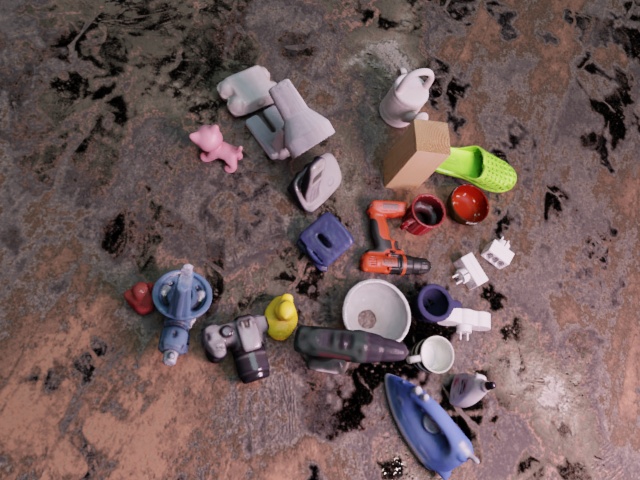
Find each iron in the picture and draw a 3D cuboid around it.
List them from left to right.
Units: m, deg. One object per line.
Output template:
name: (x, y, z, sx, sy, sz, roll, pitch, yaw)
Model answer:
iron: (0.245, 0.396, 1.265, 0.119, 0.141, 0.258, -35, 83, -24)

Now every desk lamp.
desk lamp: (-0.075, -0.274, 1.372, 0.118, 0.213, 0.203, -36, 83, -24)

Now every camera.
camera: (-0.168, 0.237, 1.223, 0.143, 0.100, 0.137, -13, 75, -20)

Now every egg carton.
egg carton: (-0.180, -0.378, 1.458, 0.150, 0.069, 0.107, -32, 82, -24)

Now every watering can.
watering can: (0.240, -0.382, 1.514, 0.101, 0.194, 0.173, -32, 82, -23)

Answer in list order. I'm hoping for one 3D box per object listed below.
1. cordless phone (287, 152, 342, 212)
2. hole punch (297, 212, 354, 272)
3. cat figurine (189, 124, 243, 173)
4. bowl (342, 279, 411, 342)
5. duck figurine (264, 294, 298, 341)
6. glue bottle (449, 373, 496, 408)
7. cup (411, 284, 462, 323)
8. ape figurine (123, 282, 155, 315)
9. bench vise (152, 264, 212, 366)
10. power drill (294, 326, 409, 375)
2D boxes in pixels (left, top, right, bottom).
cordless phone: (0.003, -0.160, 1.370, 0.094, 0.185, 0.148, 41, 65, 1)
hole punch: (0.013, 0.005, 1.365, 0.101, 0.091, 0.108, -40, 85, -24)
cat figurine: (-0.243, -0.228, 1.359, 0.128, 0.117, 0.067, 21, 66, -8)
bowl: (0.123, 0.180, 1.344, 0.168, 0.074, 0.167, 5, 69, -14)
duck figurine: (-0.082, 0.169, 1.281, 0.077, 0.086, 0.104, 13, 68, -11)
glue bottle: (0.350, 0.336, 1.300, 0.037, 0.173, 0.078, 17, 67, -9)
cup: (0.272, 0.161, 1.383, 0.118, 0.095, 0.091, 4, 70, -15)
ape figurine: (-0.375, 0.115, 1.211, 0.078, 0.092, 0.076, 6, 69, -14)
bench vise: (-0.273, 0.142, 1.161, 0.122, 0.219, 0.207, -6, 73, -18)
power drill: (0.048, 0.236, 1.228, 0.230, 0.208, 0.075, 11, 68, -12)
